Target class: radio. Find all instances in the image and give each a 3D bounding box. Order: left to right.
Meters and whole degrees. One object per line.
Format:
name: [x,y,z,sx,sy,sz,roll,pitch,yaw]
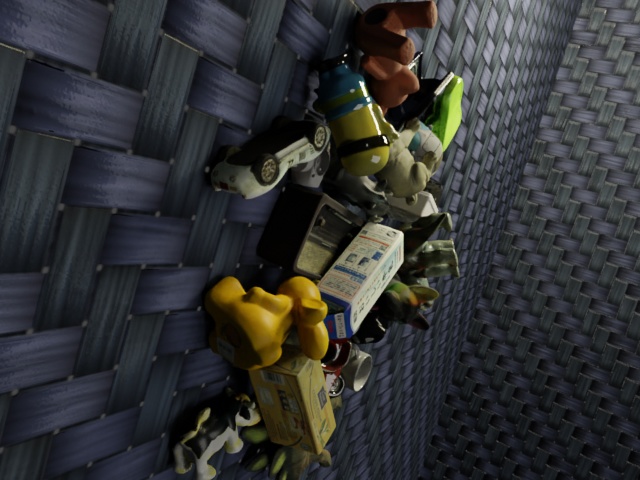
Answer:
radio: [-0.002,-0.003,0.904,0.229,0.073,0.131,26,86,-65]

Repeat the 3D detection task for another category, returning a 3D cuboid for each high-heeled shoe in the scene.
high-heeled shoe: [0.101,0.200,1.166,0.086,0.145,0.248,-63,151,-12]

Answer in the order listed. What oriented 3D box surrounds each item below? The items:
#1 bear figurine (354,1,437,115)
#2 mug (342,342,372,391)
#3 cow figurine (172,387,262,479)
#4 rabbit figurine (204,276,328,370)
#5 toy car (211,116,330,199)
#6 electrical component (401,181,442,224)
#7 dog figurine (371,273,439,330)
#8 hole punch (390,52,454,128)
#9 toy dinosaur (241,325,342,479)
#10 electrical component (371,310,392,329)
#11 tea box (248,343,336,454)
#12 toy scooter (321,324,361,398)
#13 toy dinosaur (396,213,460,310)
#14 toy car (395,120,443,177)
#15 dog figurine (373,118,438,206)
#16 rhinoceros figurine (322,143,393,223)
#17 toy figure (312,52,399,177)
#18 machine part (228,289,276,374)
bear figurine: [0.130,-0.291,0.902,0.120,0.132,0.195,-55,145,-18]
mug: [0.045,0.256,1.142,0.081,0.107,0.109,-46,141,-41]
cow figurine: [-0.153,0.278,0.826,0.167,0.068,0.098,-34,131,-52]
rabbit figurine: [-0.058,0.102,0.772,0.173,0.163,0.121,-28,122,-47]
toy car: [-0.061,-0.114,0.713,0.202,0.074,0.056,-41,139,-44]
electrical component: [0.257,-0.089,1.365,0.134,0.058,0.114,-22,125,-57]
dog figurine: [0.136,0.093,1.078,0.191,0.219,0.108,-21,129,-56]
hole punch: [0.188,-0.297,1.074,0.142,0.092,0.115,-54,180,-35]
toy dinosaur: [-0.052,0.333,1.017,0.198,0.105,0.470,-17,112,-53]
electrical component: [0.145,0.183,1.320,0.119,0.075,0.047,-42,142,-51]
tea box: [-0.043,0.250,0.856,0.068,0.098,0.169,-48,136,-48]
toy scooter: [0.000,0.181,0.936,0.135,0.075,0.184,21,75,-39]
toy dinosaur: [0.203,0.029,1.186,0.404,0.192,0.131,56,25,-59]
toy car: [0.211,-0.181,1.160,0.109,0.103,0.161,-52,147,-31]
dog figurine: [0.114,-0.136,0.958,0.190,0.121,0.172,-20,82,-55]
rhinoceros figurine: [0.063,-0.096,0.925,0.190,0.112,0.073,40,70,-54]
toy figure: [0.044,-0.181,0.799,0.089,0.082,0.180,-34,108,-30]
machine part: [-0.098,0.146,0.869,0.139,0.039,0.084,-61,148,-14]
